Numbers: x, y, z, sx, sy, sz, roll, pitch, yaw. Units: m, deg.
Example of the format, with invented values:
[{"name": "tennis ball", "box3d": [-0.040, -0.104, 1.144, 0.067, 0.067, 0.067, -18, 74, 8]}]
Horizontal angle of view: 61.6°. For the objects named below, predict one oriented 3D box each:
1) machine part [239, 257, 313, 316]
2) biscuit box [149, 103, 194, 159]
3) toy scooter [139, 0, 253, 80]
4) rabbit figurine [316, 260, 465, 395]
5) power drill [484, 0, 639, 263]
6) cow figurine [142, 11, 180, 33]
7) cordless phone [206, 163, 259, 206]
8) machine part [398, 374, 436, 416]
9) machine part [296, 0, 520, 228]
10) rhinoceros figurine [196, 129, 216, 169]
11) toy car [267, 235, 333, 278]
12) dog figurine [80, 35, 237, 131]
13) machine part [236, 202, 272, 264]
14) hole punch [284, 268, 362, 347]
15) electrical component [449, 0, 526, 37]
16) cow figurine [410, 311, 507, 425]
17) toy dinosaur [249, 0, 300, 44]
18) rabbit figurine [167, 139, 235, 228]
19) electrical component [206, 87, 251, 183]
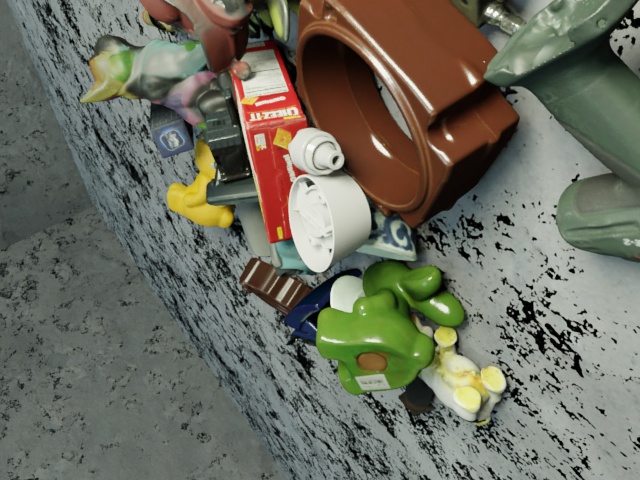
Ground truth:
[{"name": "machine part", "box3d": [-0.064, 0.102, 0.977, 0.179, 0.056, 0.179, 30, 166, 8]}, {"name": "biscuit box", "box3d": [-0.269, -0.223, 0.971, 0.203, 0.063, 0.059, -111, 4, -52]}, {"name": "toy scooter", "box3d": [-0.129, -0.242, 0.577, 0.184, 0.075, 0.135, 35, 161, 30]}, {"name": "rabbit figurine", "box3d": [0.084, 0.081, 0.657, 0.159, 0.170, 0.121, -20, 123, 29]}, {"name": "power drill", "box3d": [0.208, -0.060, 0.300, 0.207, 0.086, 0.232, 39, 165, -15]}, {"name": "cow figurine", "box3d": [-0.230, -0.397, 0.770, 0.127, 0.085, 0.194, 44, 150, 42]}, {"name": "cordless phone", "box3d": [-0.087, -0.045, 0.846, 0.184, 0.147, 0.089, 75, -169, -49]}, {"name": "machine part", "box3d": [0.144, 0.208, 0.805, 0.084, 0.039, 0.138, 32, 144, 41]}, {"name": "machine part", "box3d": [0.063, -0.123, 0.487, 0.201, 0.087, 0.201, 51, 164, 14]}, {"name": "rhinoceros figurine", "box3d": [-0.187, -0.203, 0.917, 0.190, 0.073, 0.112, 64, 155, -8]}, {"name": "toy car", "box3d": [-0.002, -0.002, 0.751, 0.103, 0.161, 0.109, -10, 76, 26]}, {"name": "dog figurine", "box3d": [-0.233, -0.222, 0.797, 0.108, 0.219, 0.191, -103, -7, -71]}, {"name": "machine part", "box3d": [-0.106, -0.058, 0.928, 0.079, 0.079, 0.242, 31, 145, 45]}, {"name": "hole punch", "box3d": [0.010, 0.102, 0.835, 0.116, 0.142, 0.092, 3, 123, 45]}, {"name": "electrical component", "box3d": [0.115, -0.202, 0.393, 0.102, 0.045, 0.078, 46, -179, 31]}, {"name": "cow figurine", "box3d": [0.158, 0.163, 0.701, 0.168, 0.068, 0.098, 42, 161, 36]}, {"name": "toy dinosaur", "box3d": [-0.039, -0.315, 0.489, 0.198, 0.105, 0.471, 48, 164, 5]}, {"name": "rabbit figurine", "box3d": [-0.208, -0.112, 1.025, 0.163, 0.122, 0.173, 38, 130, 33]}, {"name": "electrical component", "box3d": [-0.130, -0.147, 0.742, 0.119, 0.048, 0.075, 78, 178, -48]}]
